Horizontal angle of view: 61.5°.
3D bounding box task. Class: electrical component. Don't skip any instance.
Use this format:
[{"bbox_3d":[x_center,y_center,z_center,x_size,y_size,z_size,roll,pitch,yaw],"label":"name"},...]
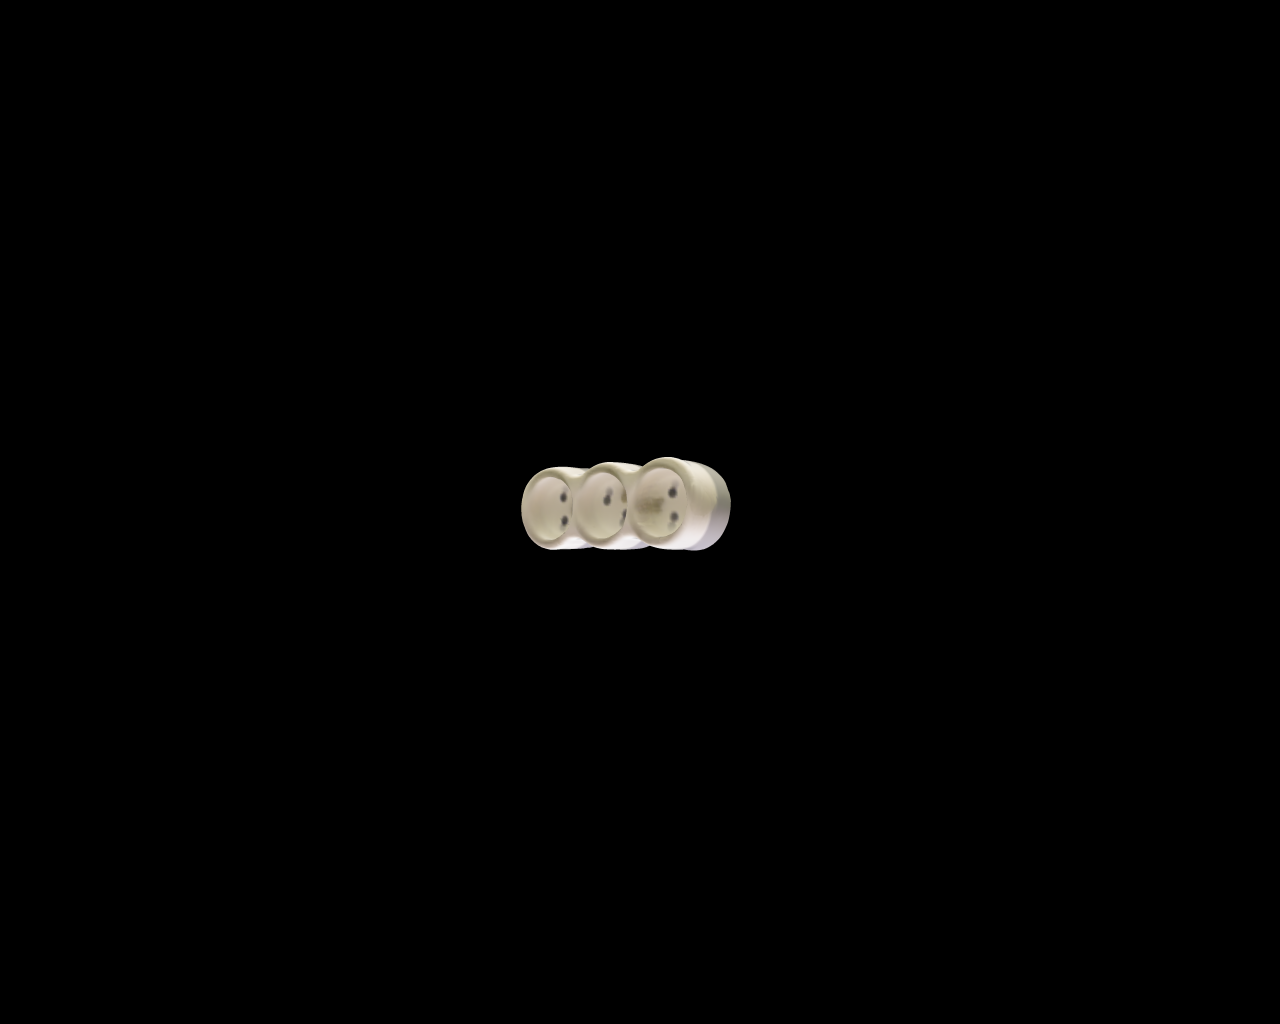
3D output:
[{"bbox_3d":[0.001,-0.003,0.650,0.138,0.052,0.074,-2,-2,40],"label":"electrical component"}]
